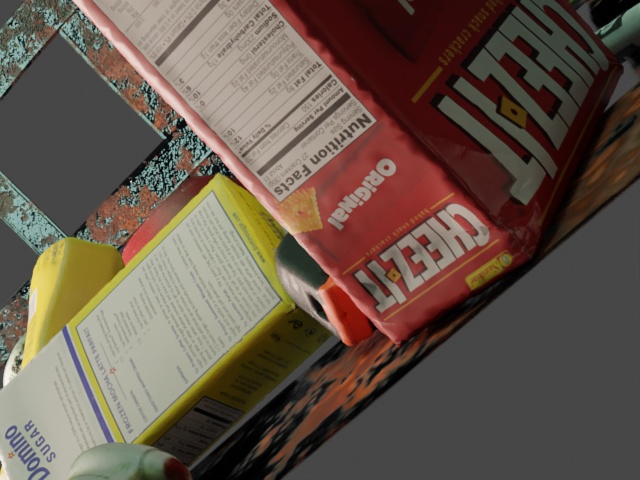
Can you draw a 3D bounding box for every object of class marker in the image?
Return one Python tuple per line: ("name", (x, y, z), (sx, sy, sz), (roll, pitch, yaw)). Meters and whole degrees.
("marker", (0.125, -0.083, 0.454), (0.020, 0.020, 0.121), (-46, 5, -22))

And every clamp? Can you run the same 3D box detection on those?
("clamp", (0.032, -0.018, 0.465), (0.120, 0.039, 0.171), (-28, 25, 15))

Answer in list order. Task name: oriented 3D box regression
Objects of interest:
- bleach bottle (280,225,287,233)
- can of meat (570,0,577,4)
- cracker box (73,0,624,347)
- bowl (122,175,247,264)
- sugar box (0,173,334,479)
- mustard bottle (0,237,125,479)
("bleach bottle", (0.041, -0.048, 0.609), (0.250, 0.068, 0.103), (-43, 7, -9))
("can of meat", (0.184, -0.234, 0.846), (0.058, 0.084, 0.102), (-41, 6, 39))
("cracker box", (0.007, -0.095, 0.386), (0.072, 0.213, 0.164), (-38, 8, 39))
("bowl", (-0.118, -0.003, 0.909), (0.162, 0.055, 0.162), (-49, 1, 1))
("sugar box", (-0.080, 0.062, 0.514), (0.176, 0.093, 0.048), (-45, -40, 14))
("mustard bottle", (-0.157, 0.101, 0.638), (0.096, 0.058, 0.191), (130, 148, -53))
